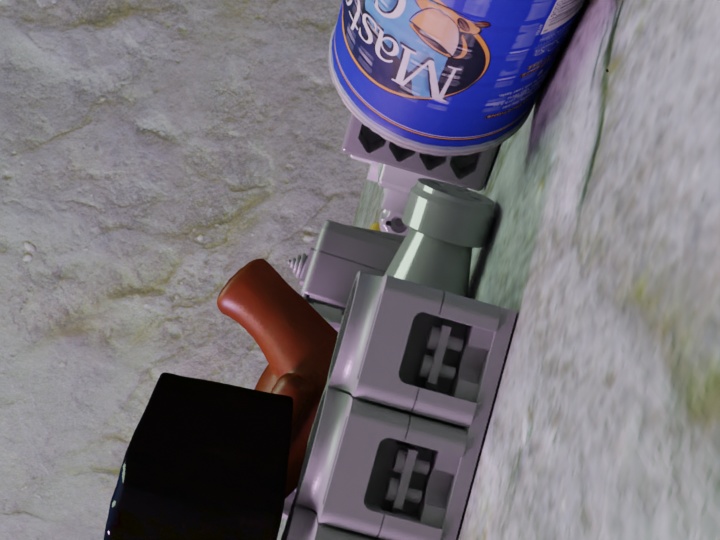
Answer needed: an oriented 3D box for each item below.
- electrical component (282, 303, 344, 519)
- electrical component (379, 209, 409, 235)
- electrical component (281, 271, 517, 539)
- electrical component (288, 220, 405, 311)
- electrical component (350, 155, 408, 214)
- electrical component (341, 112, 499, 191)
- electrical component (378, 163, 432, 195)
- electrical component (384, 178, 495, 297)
[{"bbox_3d":[-0.030,0.105,0.799,0.061,0.089,0.150,-92,18,-81],"label":"electrical component"},{"bbox_3d":[0.035,-0.045,0.937,0.061,0.035,0.035,-76,2,-76],"label":"electrical component"},{"bbox_3d":[0.009,0.081,0.456,0.089,0.062,0.150,146,140,-86],"label":"electrical component"},{"bbox_3d":[0.000,0.000,0.730,0.061,0.096,0.061,133,155,-84],"label":"electrical component"},{"bbox_3d":[0.028,-0.089,0.905,0.138,0.074,0.052,-82,8,-69],"label":"electrical component"},{"bbox_3d":[0.038,-0.091,0.622,0.075,0.083,0.047,-79,6,-61],"label":"electrical component"},{"bbox_3d":[0.051,-0.107,0.726,0.108,0.056,0.108,-86,12,-77],"label":"electrical component"},{"bbox_3d":[0.040,-0.014,0.543,0.045,0.045,0.055,-86,12,-76],"label":"electrical component"}]
